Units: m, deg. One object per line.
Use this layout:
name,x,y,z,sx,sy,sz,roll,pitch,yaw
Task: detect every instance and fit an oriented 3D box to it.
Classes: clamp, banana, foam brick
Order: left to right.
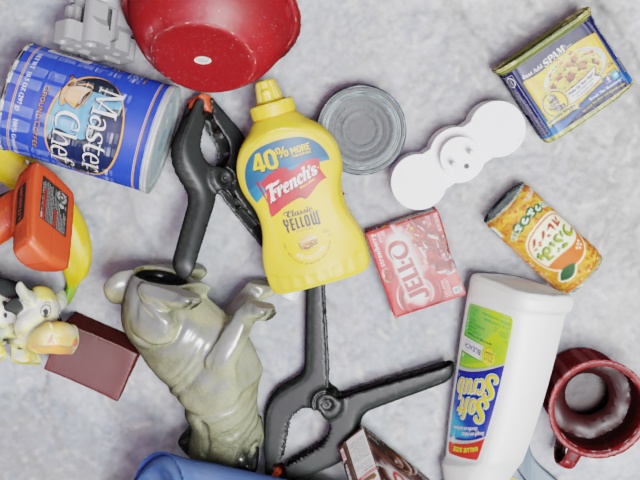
banana,-0.273,-0.034,1.017,0.069,0.037,0.198,-32,96,5
foam brick,-0.216,0.111,1.029,0.078,0.051,0.053,25,96,-3
clamp,-0.088,-0.050,1.001,0.120,0.039,0.171,0,85,-42
clamp,0.019,0.156,1.035,0.164,0.036,0.210,28,99,4

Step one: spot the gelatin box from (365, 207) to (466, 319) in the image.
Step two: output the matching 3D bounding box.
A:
gelatin box,0.091,0.022,1.021,0.073,0.030,0.089,-18,97,3

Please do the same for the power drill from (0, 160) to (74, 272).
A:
power drill,-0.310,0.022,0.948,0.188,0.184,0.057,-22,140,19

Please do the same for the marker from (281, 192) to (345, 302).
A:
marker,-0.007,0.001,1.026,0.020,0.020,0.121,23,97,-2

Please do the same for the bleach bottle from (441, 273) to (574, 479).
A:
bleach bottle,0.166,0.163,1.004,0.068,0.103,0.251,4,99,-30

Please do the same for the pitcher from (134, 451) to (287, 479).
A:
pitcher,-0.049,0.278,0.960,0.242,0.149,0.145,16,139,-32

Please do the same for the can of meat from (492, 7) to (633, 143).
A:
can of meat,0.225,-0.151,0.983,0.102,0.057,0.084,-35,97,5

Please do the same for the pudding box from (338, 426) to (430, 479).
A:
pudding box,0.072,0.240,1.003,0.039,0.090,0.113,-43,118,12

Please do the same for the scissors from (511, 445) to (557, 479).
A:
scissors,0.214,0.207,1.051,0.096,0.016,0.202,12,98,-2

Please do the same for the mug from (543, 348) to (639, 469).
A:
mug,0.250,0.160,1.010,0.093,0.081,0.117,19,97,-2

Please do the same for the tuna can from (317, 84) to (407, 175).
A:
tuna can,0.039,-0.104,1.004,0.086,0.034,0.086,0,97,1

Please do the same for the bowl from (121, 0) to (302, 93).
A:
bowl,-0.098,-0.179,0.935,0.162,0.162,0.055,6,59,0

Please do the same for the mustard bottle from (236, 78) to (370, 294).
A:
mustard bottle,-0.024,-0.053,0.974,0.096,0.058,0.191,-15,97,8

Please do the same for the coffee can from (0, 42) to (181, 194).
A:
coffee can,-0.209,-0.111,0.973,0.140,0.103,0.103,17,97,-1
